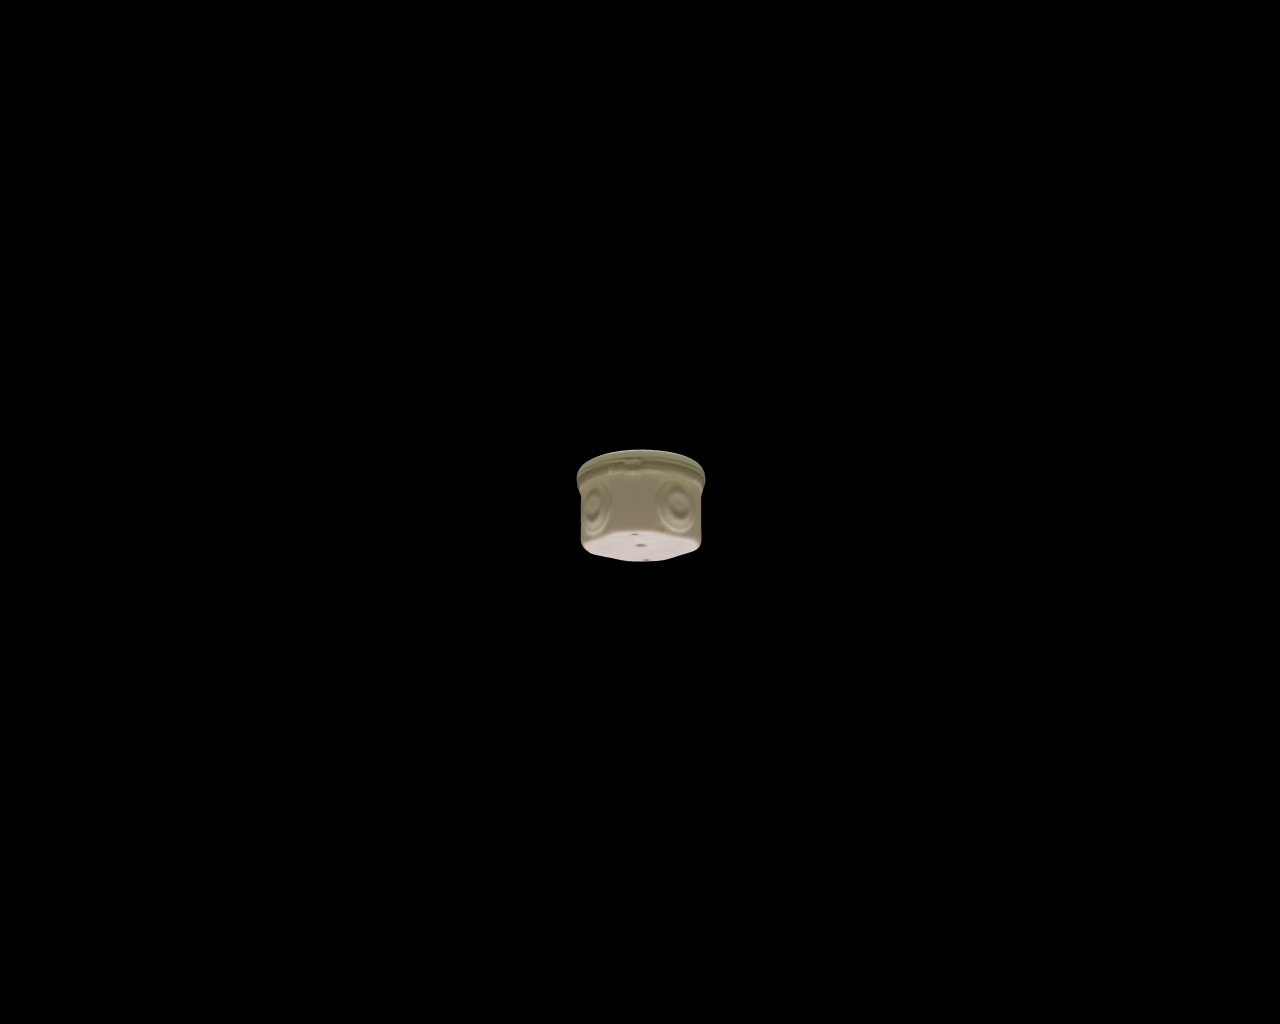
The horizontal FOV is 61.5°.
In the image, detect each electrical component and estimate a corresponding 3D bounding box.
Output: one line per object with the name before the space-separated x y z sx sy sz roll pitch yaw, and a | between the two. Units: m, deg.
electrical component | 0.001 -0.003 0.650 0.080 0.051 0.080 0 -18 0
